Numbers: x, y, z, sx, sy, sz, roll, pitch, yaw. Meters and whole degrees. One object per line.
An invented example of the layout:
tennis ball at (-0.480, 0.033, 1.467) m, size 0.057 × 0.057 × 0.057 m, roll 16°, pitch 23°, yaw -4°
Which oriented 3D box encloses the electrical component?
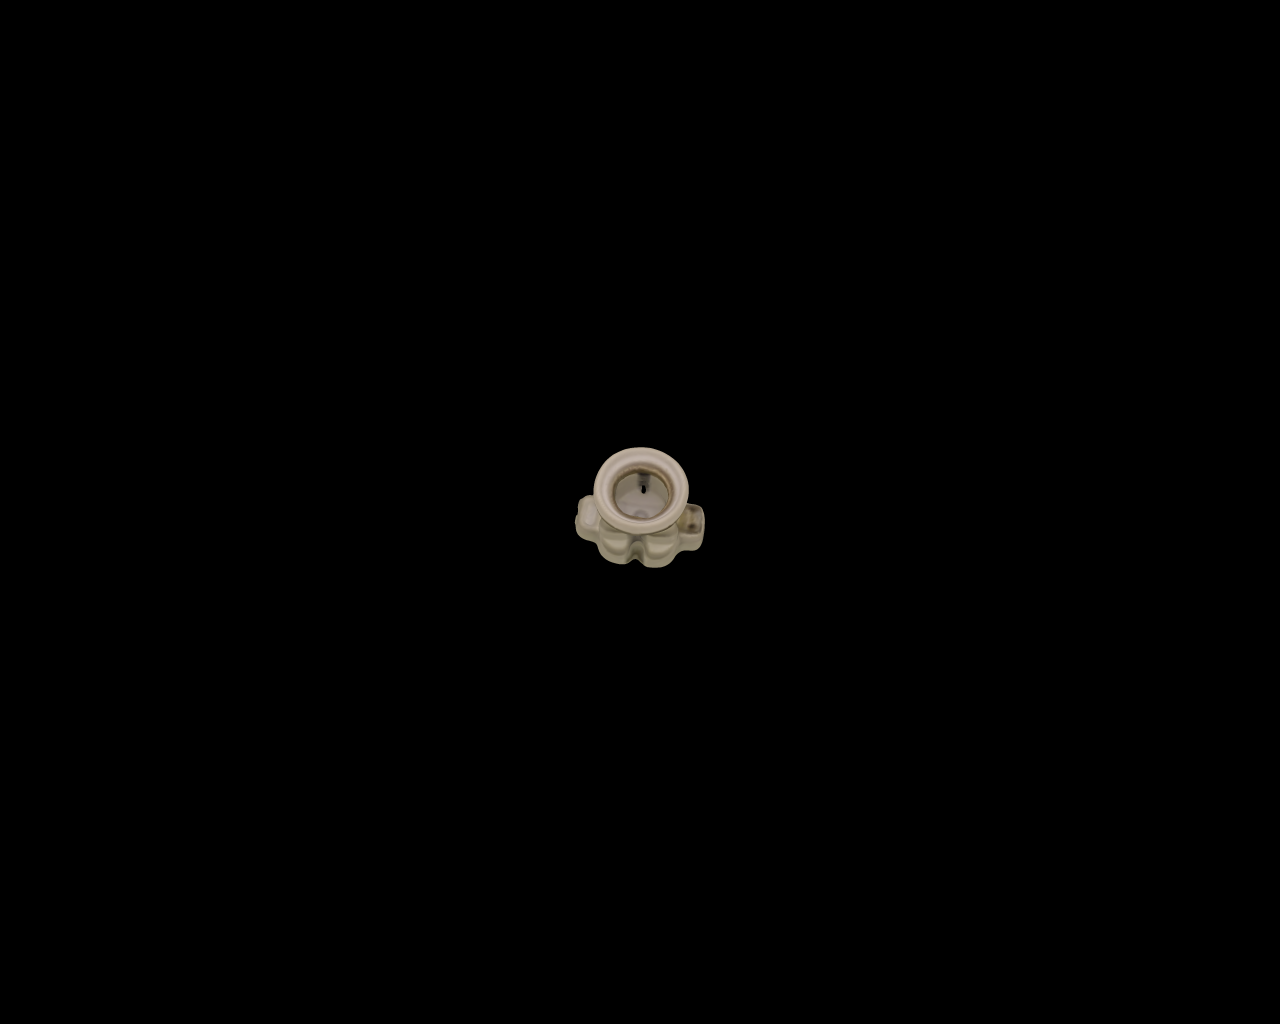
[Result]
electrical component at (0.001, -0.003, 0.650) m, size 0.078 × 0.058 × 0.056 m, roll 6°, pitch -27°, yaw 3°
